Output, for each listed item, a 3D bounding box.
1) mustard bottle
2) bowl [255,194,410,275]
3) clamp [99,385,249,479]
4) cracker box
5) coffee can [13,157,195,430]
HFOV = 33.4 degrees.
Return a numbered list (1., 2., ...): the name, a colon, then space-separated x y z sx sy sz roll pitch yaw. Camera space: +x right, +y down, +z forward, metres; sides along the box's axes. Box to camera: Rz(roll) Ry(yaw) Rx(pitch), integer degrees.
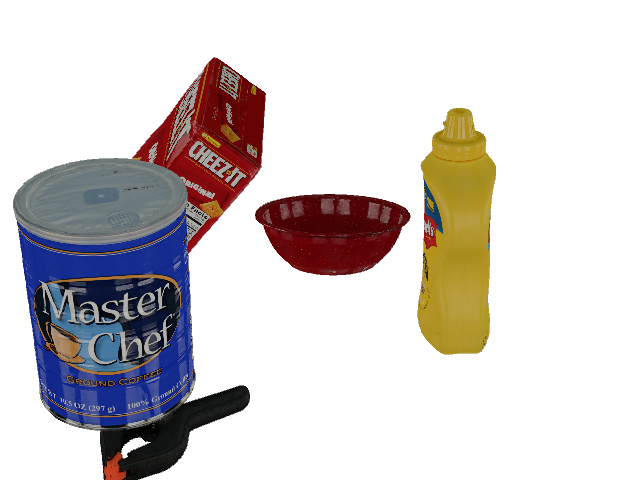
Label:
1. mustard bottle: 0.108 -0.012 0.848 0.058 0.192 0.096 -1 26 0
2. bowl: 0.013 -0.003 1.111 0.162 0.055 0.162 0 16 0
3. clamp: -0.158 0.162 0.994 0.120 0.039 0.171 18 29 25
4. cracker box: -0.141 -0.046 0.976 0.072 0.214 0.164 34 24 -19
5. coffee can: -0.132 0.033 0.671 0.103 0.140 0.103 1 29 -1
